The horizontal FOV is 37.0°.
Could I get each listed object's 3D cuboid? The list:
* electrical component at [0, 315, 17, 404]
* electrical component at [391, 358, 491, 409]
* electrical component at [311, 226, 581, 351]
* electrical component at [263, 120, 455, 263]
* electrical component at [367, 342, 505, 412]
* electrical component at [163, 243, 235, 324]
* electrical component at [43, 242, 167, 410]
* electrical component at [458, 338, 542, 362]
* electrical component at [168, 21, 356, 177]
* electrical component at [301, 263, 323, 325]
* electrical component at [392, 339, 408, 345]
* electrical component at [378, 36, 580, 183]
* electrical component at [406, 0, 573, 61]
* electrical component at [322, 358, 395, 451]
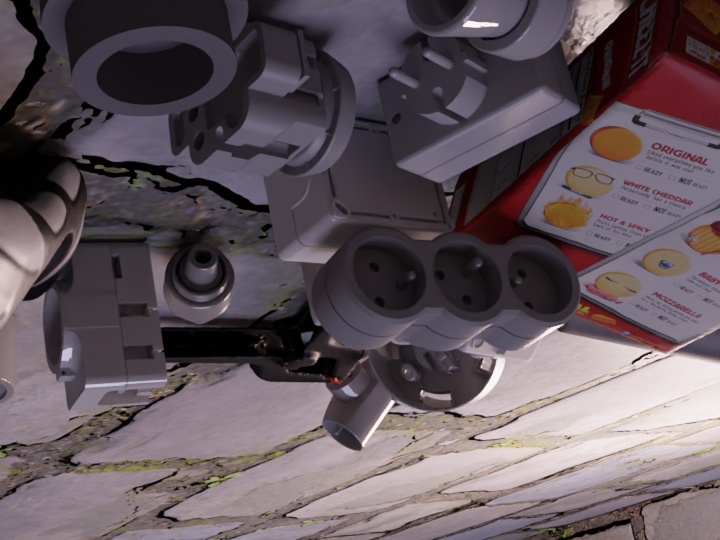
[{"bbox_3d":[-0.276,0.066,0.695,0.108,0.060,0.108,-10,160,-4],"label":"electrical component"},{"bbox_3d":[0.074,0.076,0.922,0.096,0.061,0.061,-19,158,18],"label":"electrical component"},{"bbox_3d":[0.039,0.018,0.565,0.138,0.052,0.074,2,156,-25],"label":"electrical component"},{"bbox_3d":[0.001,-0.038,0.575,0.096,0.061,0.061,4,155,-37],"label":"electrical component"},{"bbox_3d":[0.061,0.059,0.825,0.099,0.099,0.064,-20,165,19],"label":"electrical component"},{"bbox_3d":[-0.098,0.004,0.658,0.043,0.043,0.062,-7,158,-15],"label":"electrical component"},{"bbox_3d":[-0.153,0.033,0.634,0.056,0.089,0.050,-1,157,-28],"label":"electrical component"},{"bbox_3d":[0.094,0.012,0.716,0.100,0.048,0.099,13,107,-49],"label":"electrical component"},{"bbox_3d":[-0.039,-0.072,0.469,0.057,0.058,0.078,8,152,-38],"label":"electrical component"},{"bbox_3d":[0.000,0.000,0.677,0.062,0.061,0.096,-7,159,-13],"label":"electrical component"},{"bbox_3d":[0.036,0.020,0.759,0.066,0.055,0.048,-25,156,32],"label":"electrical component"},{"bbox_3d":[0.044,-0.085,0.496,0.083,0.047,0.076,-25,156,32],"label":"electrical component"},{"bbox_3d":[0.053,-0.111,0.435,0.055,0.045,0.045,6,153,-41],"label":"electrical component"},{"bbox_3d":[-0.005,0.106,0.956,0.044,0.077,0.079,1,136,49],"label":"electrical component"}]
